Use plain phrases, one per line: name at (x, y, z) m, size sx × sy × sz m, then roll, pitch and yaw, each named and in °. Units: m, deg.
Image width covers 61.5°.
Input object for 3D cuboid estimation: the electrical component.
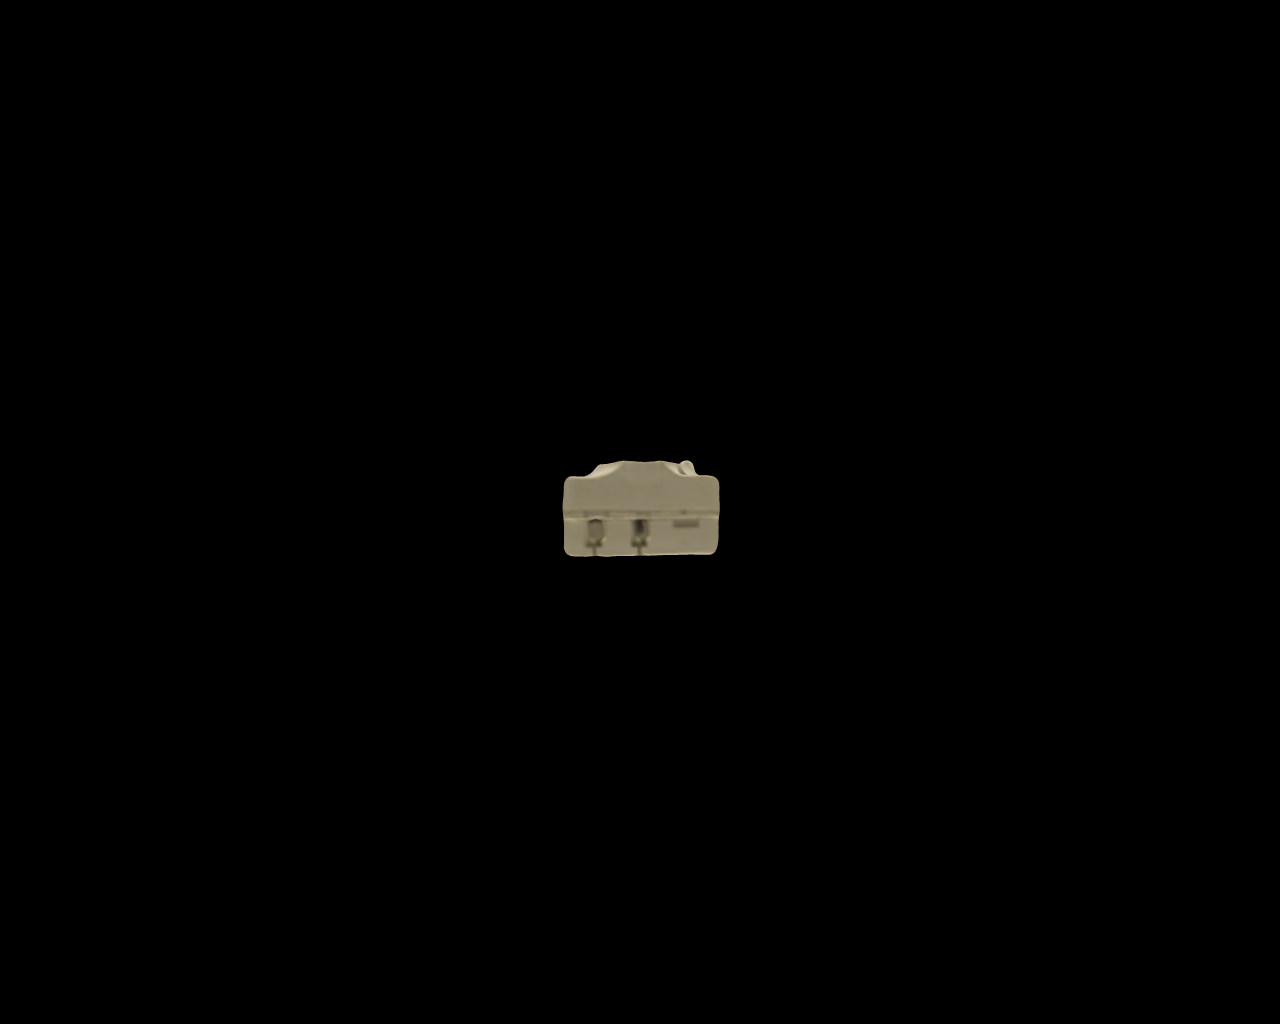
electrical component at (0.001, -0.003, 0.650) m, size 0.089 × 0.055 × 0.050 m, roll 0°, pitch 0°, yaw 0°
